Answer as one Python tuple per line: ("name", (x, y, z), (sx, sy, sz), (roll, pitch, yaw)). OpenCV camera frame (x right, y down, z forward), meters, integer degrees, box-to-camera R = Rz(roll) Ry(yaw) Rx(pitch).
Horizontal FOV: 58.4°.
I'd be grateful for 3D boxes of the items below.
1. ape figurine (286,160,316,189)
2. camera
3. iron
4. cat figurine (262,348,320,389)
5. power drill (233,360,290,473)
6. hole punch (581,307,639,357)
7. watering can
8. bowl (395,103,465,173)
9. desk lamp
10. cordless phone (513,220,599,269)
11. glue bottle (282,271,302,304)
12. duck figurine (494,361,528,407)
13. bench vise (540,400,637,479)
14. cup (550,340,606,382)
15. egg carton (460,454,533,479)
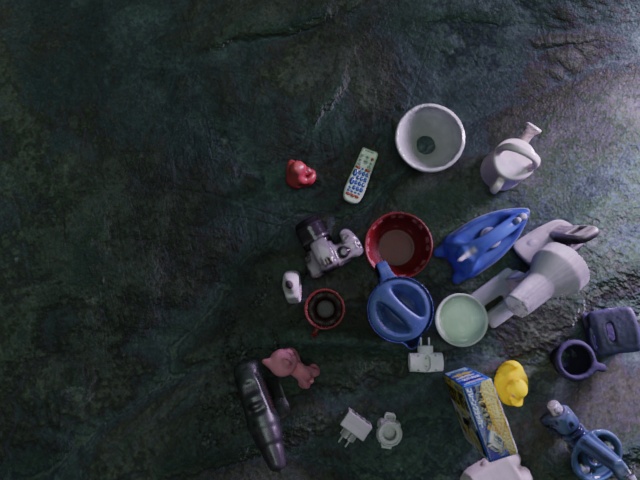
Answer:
("ape figurine", (-0.051, -0.163, 1.369), (0.076, 0.092, 0.078), (-37, 84, -3))
("camera", (0.012, 0.005, 1.345), (0.143, 0.101, 0.137), (-29, 84, -2))
("iron", (0.396, -0.009, 1.320), (0.258, 0.141, 0.118), (-35, 84, -3))
("cat figurine", (-0.065, 0.291, 1.306), (0.127, 0.118, 0.067), (33, 85, 4))
("power drill", (-0.119, 0.372, 1.253), (0.075, 0.208, 0.229), (-23, 84, -1))
("hole punch", (0.668, 0.212, 1.316), (0.101, 0.091, 0.109), (-11, 84, 0))
("watering can", (0.442, -0.188, 1.312), (0.101, 0.194, 0.173), (10, 84, 2))
("bowl", (0.260, -0.237, 1.380), (0.167, 0.075, 0.167), (0, 84, 1))
("desk lamp", (0.463, 0.108, 1.269), (0.203, 0.213, 0.118), (-37, 84, -3))
("cordless phone", (0.534, 0.008, 1.293), (0.147, 0.185, 0.094), (-32, 84, -2))
("glue bottle", (-0.065, 0.105, 1.299), (0.037, 0.173, 0.078), (-7, 83, 1))
("duck figurine", (0.445, 0.331, 1.309), (0.077, 0.086, 0.104), (2, 84, 1))
("bench vise", (0.568, 0.448, 1.227), (0.207, 0.220, 0.121), (32, 85, 4))
("cup", (0.580, 0.275, 1.309), (0.117, 0.095, 0.092), (14, 84, 3))
("egg carton", (0.397, 0.542, 1.295), (0.150, 0.069, 0.107), (-32, 84, -2))
